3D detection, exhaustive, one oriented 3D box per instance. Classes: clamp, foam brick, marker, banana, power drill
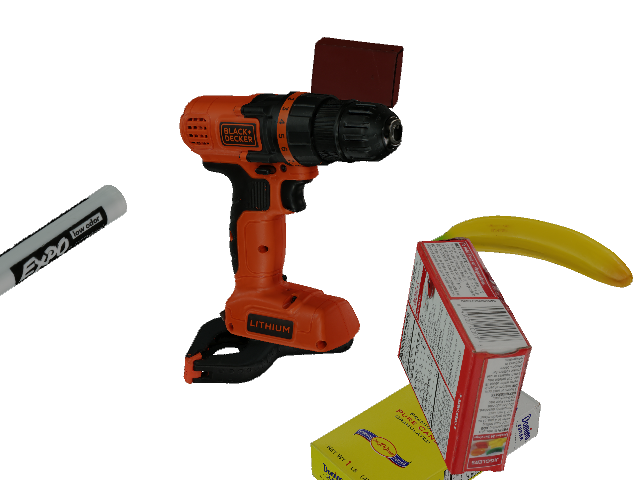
[{"bbox_3d":[-0.066,0.089,1.053,0.171,0.039,0.120,-14,36,-30],"label":"clamp"},{"bbox_3d":[0.034,-0.154,0.979,0.078,0.051,0.053,9,18,8],"label":"foam brick"},{"bbox_3d":[-0.149,0.007,0.551,0.020,0.020,0.120,0,30,44],"label":"marker"},{"bbox_3d":[0.207,0.008,1.039,0.198,0.037,0.069,8,47,22],"label":"banana"},{"bbox_3d":[-0.017,-0.016,0.782,0.185,0.188,0.057,8,20,37],"label":"power drill"}]

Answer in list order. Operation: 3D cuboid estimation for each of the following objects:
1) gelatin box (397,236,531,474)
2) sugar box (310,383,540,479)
[{"bbox_3d":[0.065,0.052,0.501,0.030,0.073,0.089,-3,34,-12],"label":"gelatin box"},{"bbox_3d":[0.088,0.163,0.882,0.176,0.048,0.093,-29,43,-28],"label":"sugar box"}]
